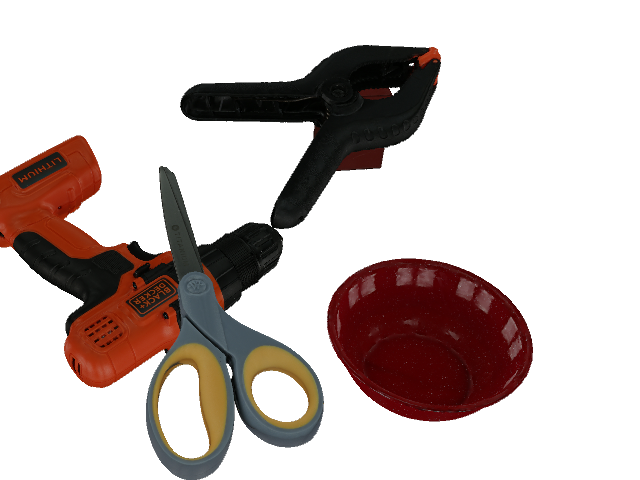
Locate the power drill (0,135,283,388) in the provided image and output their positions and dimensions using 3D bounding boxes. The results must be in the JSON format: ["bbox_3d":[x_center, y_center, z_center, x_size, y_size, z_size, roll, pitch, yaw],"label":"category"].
[{"bbox_3d":[-0.146,0.001,0.787,0.188,0.057,0.184,39,54,25],"label":"power drill"}]

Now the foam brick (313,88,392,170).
[{"bbox_3d":[0.028,-0.107,0.939,0.051,0.078,0.053,-4,37,-15],"label":"foam brick"}]

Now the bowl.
[{"bbox_3d":[0.082,0.088,0.839,0.162,0.055,0.162,5,41,-5],"label":"bowl"}]

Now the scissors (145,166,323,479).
[{"bbox_3d":[-0.047,0.035,0.564,0.096,0.201,0.016,4,-42,-5],"label":"scissors"}]

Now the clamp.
[{"bbox_3d":[0.010,-0.073,0.673,0.171,0.120,0.039,-20,-26,-15],"label":"clamp"}]
